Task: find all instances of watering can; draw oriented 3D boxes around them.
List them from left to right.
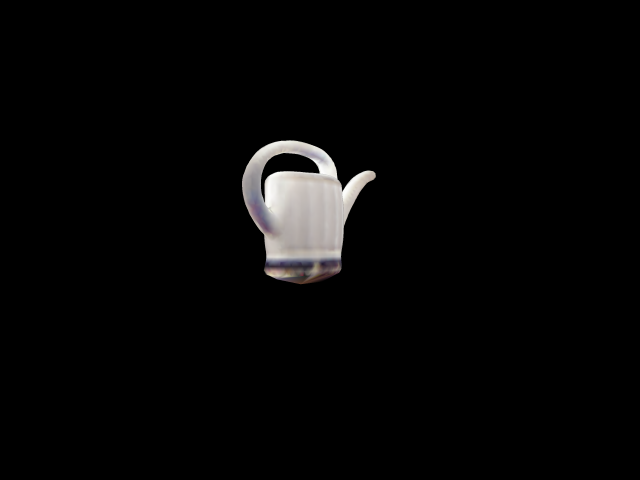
[{"bbox_3d":[0.003,-0.043,0.850,0.104,0.225,0.348,-3,-3,37],"label":"watering can"}]
